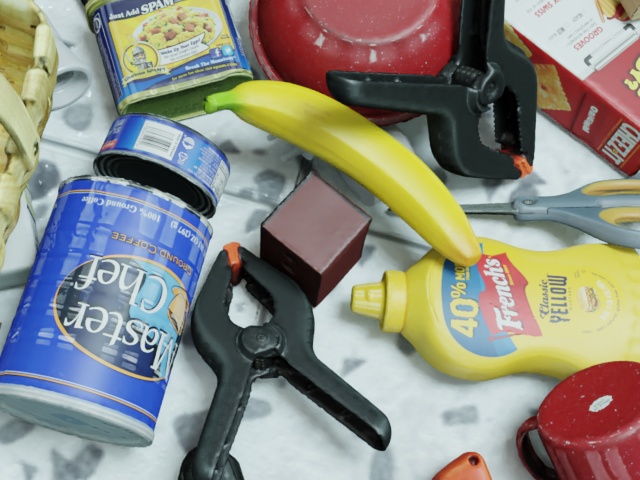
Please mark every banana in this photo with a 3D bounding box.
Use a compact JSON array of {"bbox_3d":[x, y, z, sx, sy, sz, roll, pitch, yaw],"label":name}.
[{"bbox_3d":[0.019,-0.050,0.676,0.197,0.037,0.069,29,48,-8],"label":"banana"}]

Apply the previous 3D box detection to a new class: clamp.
[{"bbox_3d":[0.099,-0.111,0.683,0.036,0.209,0.164,30,84,39],"label":"clamp"},{"bbox_3d":[-0.044,0.078,0.663,0.120,0.039,0.171,-16,51,-22],"label":"clamp"}]

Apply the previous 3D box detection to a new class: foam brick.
[{"bbox_3d":[-0.005,0.001,0.697,0.053,0.078,0.051,39,73,10],"label":"foam brick"}]

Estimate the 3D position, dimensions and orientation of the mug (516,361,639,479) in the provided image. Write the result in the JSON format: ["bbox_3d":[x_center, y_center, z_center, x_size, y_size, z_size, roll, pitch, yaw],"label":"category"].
[{"bbox_3d":[0.173,0.128,0.650,0.093,0.117,0.081,-46,116,-39],"label":"mug"}]

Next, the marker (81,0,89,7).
[{"bbox_3d":[-0.186,-0.206,0.788,0.020,0.020,0.121,-30,75,-15],"label":"marker"}]

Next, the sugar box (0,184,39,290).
[{"bbox_3d":[-0.245,-0.049,0.713,0.093,0.048,0.176,-11,75,-8],"label":"sugar box"}]

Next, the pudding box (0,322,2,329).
[{"bbox_3d":[-0.255,0.084,0.642,0.114,0.039,0.090,2,72,27],"label":"pudding box"}]

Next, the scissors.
[{"bbox_3d":[0.155,-0.014,0.722,0.201,0.016,0.096,-7,28,-9],"label":"scissors"}]

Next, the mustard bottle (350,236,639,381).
[{"bbox_3d":[0.116,0.045,0.700,0.191,0.058,0.096,4,66,-3],"label":"mustard bottle"}]

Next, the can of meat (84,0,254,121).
[{"bbox_3d":[-0.104,-0.132,0.749,0.102,0.057,0.084,-16,74,-10],"label":"can of meat"}]

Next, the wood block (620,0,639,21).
[{"bbox_3d":[0.220,-0.268,0.730,0.090,0.090,0.206,-17,71,-15],"label":"wood block"}]

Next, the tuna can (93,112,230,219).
[{"bbox_3d":[-0.103,-0.047,0.702,0.086,0.086,0.033,19,68,2],"label":"tuna can"}]

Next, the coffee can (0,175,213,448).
[{"bbox_3d":[-0.133,0.045,0.656,0.103,0.103,0.140,14,69,0],"label":"coffee can"}]

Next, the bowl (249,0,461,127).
[{"bbox_3d":[0.032,-0.159,0.705,0.162,0.055,0.162,0,75,0],"label":"bowl"}]

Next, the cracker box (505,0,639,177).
[{"bbox_3d":[0.199,-0.176,0.782,0.214,0.072,0.164,41,73,9],"label":"cracker box"}]

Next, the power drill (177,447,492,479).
[{"bbox_3d":[0.019,0.191,0.642,0.187,0.057,0.184,-17,72,-8],"label":"power drill"}]
